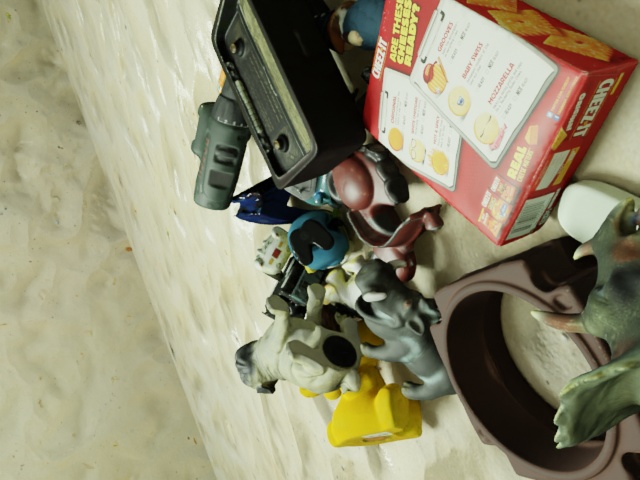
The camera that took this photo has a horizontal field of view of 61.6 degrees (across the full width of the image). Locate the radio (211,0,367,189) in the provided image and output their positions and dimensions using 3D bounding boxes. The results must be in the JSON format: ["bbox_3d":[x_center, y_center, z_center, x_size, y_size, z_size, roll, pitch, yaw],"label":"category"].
[{"bbox_3d":[-0.044,-0.182,0.616,0.131,0.073,0.229,-38,73,60],"label":"radio"}]

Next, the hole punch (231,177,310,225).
[{"bbox_3d":[-0.074,-0.057,0.869,0.142,0.116,0.092,4,119,61],"label":"hole punch"}]

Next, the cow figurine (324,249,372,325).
[{"bbox_3d":[0.058,0.077,0.759,0.098,0.068,0.167,59,152,9],"label":"cow figurine"}]

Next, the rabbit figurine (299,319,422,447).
[{"bbox_3d":[0.060,0.203,0.776,0.162,0.121,0.173,-21,61,31],"label":"rabbit figurine"}]

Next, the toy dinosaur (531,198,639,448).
[{"bbox_3d":[0.279,0.159,0.291,0.405,0.131,0.192,55,141,7],"label":"toy dinosaur"}]

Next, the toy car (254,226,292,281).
[{"bbox_3d":[-0.071,0.017,0.865,0.056,0.073,0.202,30,179,-7],"label":"toy car"}]

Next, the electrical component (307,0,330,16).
[{"bbox_3d":[-0.027,-0.285,0.677,0.048,0.075,0.119,61,147,16],"label":"electrical component"}]

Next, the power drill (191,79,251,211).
[{"bbox_3d":[-0.152,-0.173,0.857,0.207,0.086,0.231,-137,59,-61],"label":"power drill"}]

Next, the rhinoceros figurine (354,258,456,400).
[{"bbox_3d":[0.103,0.106,0.622,0.190,0.073,0.112,52,146,-10],"label":"rhinoceros figurine"}]

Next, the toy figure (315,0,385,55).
[{"bbox_3d":[0.040,-0.235,0.593,0.155,0.064,0.057,20,126,57],"label":"toy figure"}]

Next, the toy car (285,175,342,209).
[{"bbox_3d":[-0.016,-0.112,0.733,0.109,0.103,0.161,47,146,37],"label":"toy car"}]

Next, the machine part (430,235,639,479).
[{"bbox_3d":[0.204,0.112,0.489,0.201,0.087,0.201,-39,71,62],"label":"machine part"}]

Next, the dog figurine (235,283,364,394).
[{"bbox_3d":[-0.033,0.179,0.750,0.172,0.121,0.190,59,136,35],"label":"dog figurine"}]

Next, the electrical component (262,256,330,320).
[{"bbox_3d":[-0.037,0.077,0.858,0.058,0.115,0.134,28,165,-8],"label":"electrical component"}]

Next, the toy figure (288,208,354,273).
[{"bbox_3d":[0.002,-0.004,0.734,0.180,0.082,0.089,17,-116,-78],"label":"toy figure"}]

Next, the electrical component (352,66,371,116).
[{"bbox_3d":[0.046,-0.158,0.633,0.045,0.078,0.102,45,158,-4],"label":"electrical component"}]

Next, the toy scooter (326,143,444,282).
[{"bbox_3d":[0.081,-0.041,0.629,0.184,0.075,0.135,65,153,4],"label":"toy scooter"}]

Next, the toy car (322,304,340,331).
[{"bbox_3d":[0.035,0.172,0.874,0.089,0.053,0.202,-31,78,59],"label":"toy car"}]
